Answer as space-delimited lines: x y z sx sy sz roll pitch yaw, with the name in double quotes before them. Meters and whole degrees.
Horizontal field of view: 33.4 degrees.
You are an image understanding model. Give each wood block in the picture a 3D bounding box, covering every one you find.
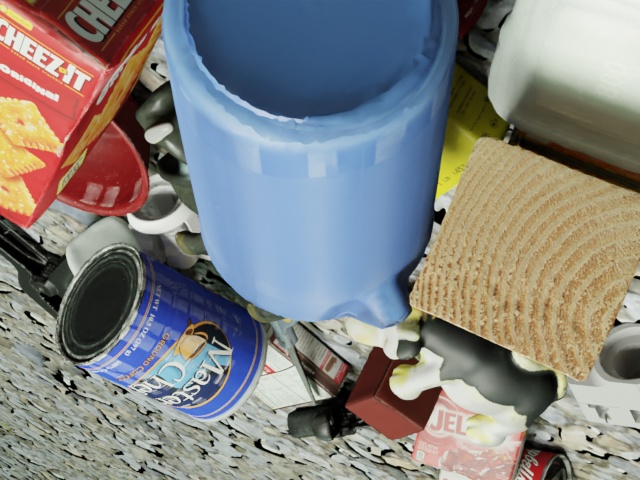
"wood block" 0.115 0.014 0.587 0.091 0.090 0.206 23 -179 11

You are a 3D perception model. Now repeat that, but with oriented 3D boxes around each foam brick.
"foam brick" 0.066 0.116 0.877 0.053 0.078 0.051 37 147 -12

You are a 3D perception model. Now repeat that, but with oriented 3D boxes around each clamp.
"clamp" -0.264 0.034 1.067 0.165 0.036 0.210 14 148 26
"clamp" 0.029 0.163 0.990 0.120 0.039 0.172 -2 174 -18

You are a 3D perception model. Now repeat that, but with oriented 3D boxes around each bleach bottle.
"bleach bottle" -0.148 0.091 1.011 0.103 0.068 0.250 45 166 42

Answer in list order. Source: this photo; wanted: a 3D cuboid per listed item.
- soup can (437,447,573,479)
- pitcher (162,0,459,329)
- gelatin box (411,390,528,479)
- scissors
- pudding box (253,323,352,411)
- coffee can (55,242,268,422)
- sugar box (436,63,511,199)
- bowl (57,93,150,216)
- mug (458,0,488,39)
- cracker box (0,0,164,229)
"soup can" 0.164 0.216 0.951 0.102 0.068 0.068 5 141 36
"pitcher" -0.009 -0.058 0.493 0.149 0.145 0.243 14 164 4
"gelatin box" 0.128 0.163 0.902 0.089 0.030 0.073 16 105 19
"scissors" -0.021 0.080 0.881 0.096 0.016 0.201 23 146 56
"pudding box" -0.039 0.115 1.001 0.090 0.039 0.114 41 149 -18
"coffee can" -0.126 0.077 0.861 0.103 0.102 0.140 -5 152 43
"sugar box" 0.020 -0.097 0.637 0.176 0.048 0.093 34 149 -10
"bowl" -0.187 -0.091 0.805 0.162 0.055 0.162 21 148 14
"mug" 0.038 -0.144 0.526 0.082 0.093 0.117 15 176 31
"cracker box" -0.134 -0.119 0.617 0.072 0.164 0.214 34 149 -11
